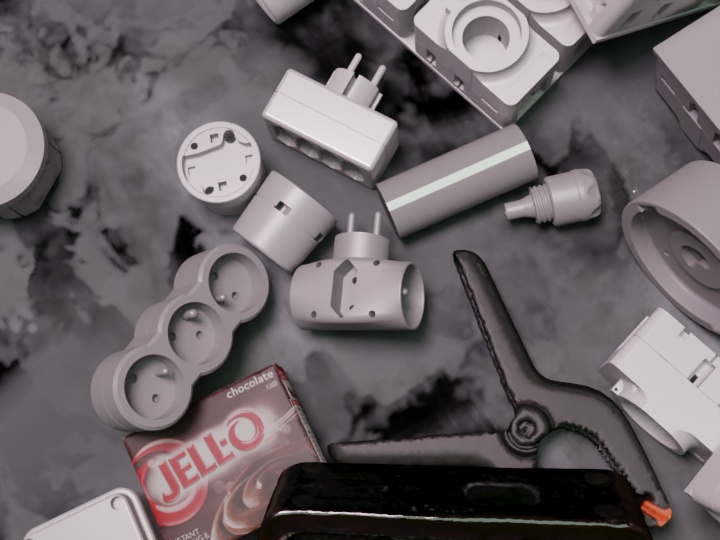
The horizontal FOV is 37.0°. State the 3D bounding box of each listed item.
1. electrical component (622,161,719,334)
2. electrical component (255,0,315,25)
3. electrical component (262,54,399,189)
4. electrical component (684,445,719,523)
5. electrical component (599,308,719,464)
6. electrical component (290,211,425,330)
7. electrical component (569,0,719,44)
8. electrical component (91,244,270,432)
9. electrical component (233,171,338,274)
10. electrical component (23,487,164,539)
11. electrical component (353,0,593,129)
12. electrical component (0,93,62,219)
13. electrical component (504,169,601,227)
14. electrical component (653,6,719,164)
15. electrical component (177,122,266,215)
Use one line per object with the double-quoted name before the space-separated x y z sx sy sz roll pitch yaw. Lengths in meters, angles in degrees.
"electrical component" 0.223 -0.018 0.666 0.060 0.108 0.108 -39 79 -10
"electrical component" -0.054 -0.204 0.746 0.047 0.055 0.055 -39 79 0
"electrical component" -0.010 -0.110 0.727 0.083 0.047 0.075 28 81 8
"electrical component" 0.281 0.148 0.625 0.150 0.062 0.089 42 84 -11
"electrical component" 0.200 0.077 0.675 0.089 0.050 0.055 43 84 10
"electrical component" 0.000 0.000 0.696 0.077 0.043 0.079 -2 73 24
"electrical component" 0.212 -0.227 0.694 0.186 0.060 0.105 -20 77 -24
"electrical component" -0.121 0.045 0.694 0.052 0.074 0.138 46 59 -19
"electrical component" -0.051 -0.030 0.711 0.055 0.055 0.047 37 87 10
"electrical component" -0.152 0.200 0.670 0.078 0.057 0.113 -26 78 -2
"electrical component" 0.068 -0.199 0.733 0.186 0.060 0.105 43 84 10
"electrical component" -0.248 -0.076 0.734 0.080 0.051 0.080 -1 79 4
"electrical component" 0.127 -0.045 0.712 0.061 0.035 0.035 -13 78 4
"electrical component" 0.284 -0.088 0.681 0.105 0.060 0.186 -32 68 2
"electrical component" -0.091 -0.066 0.724 0.055 0.047 0.055 -1 79 4
